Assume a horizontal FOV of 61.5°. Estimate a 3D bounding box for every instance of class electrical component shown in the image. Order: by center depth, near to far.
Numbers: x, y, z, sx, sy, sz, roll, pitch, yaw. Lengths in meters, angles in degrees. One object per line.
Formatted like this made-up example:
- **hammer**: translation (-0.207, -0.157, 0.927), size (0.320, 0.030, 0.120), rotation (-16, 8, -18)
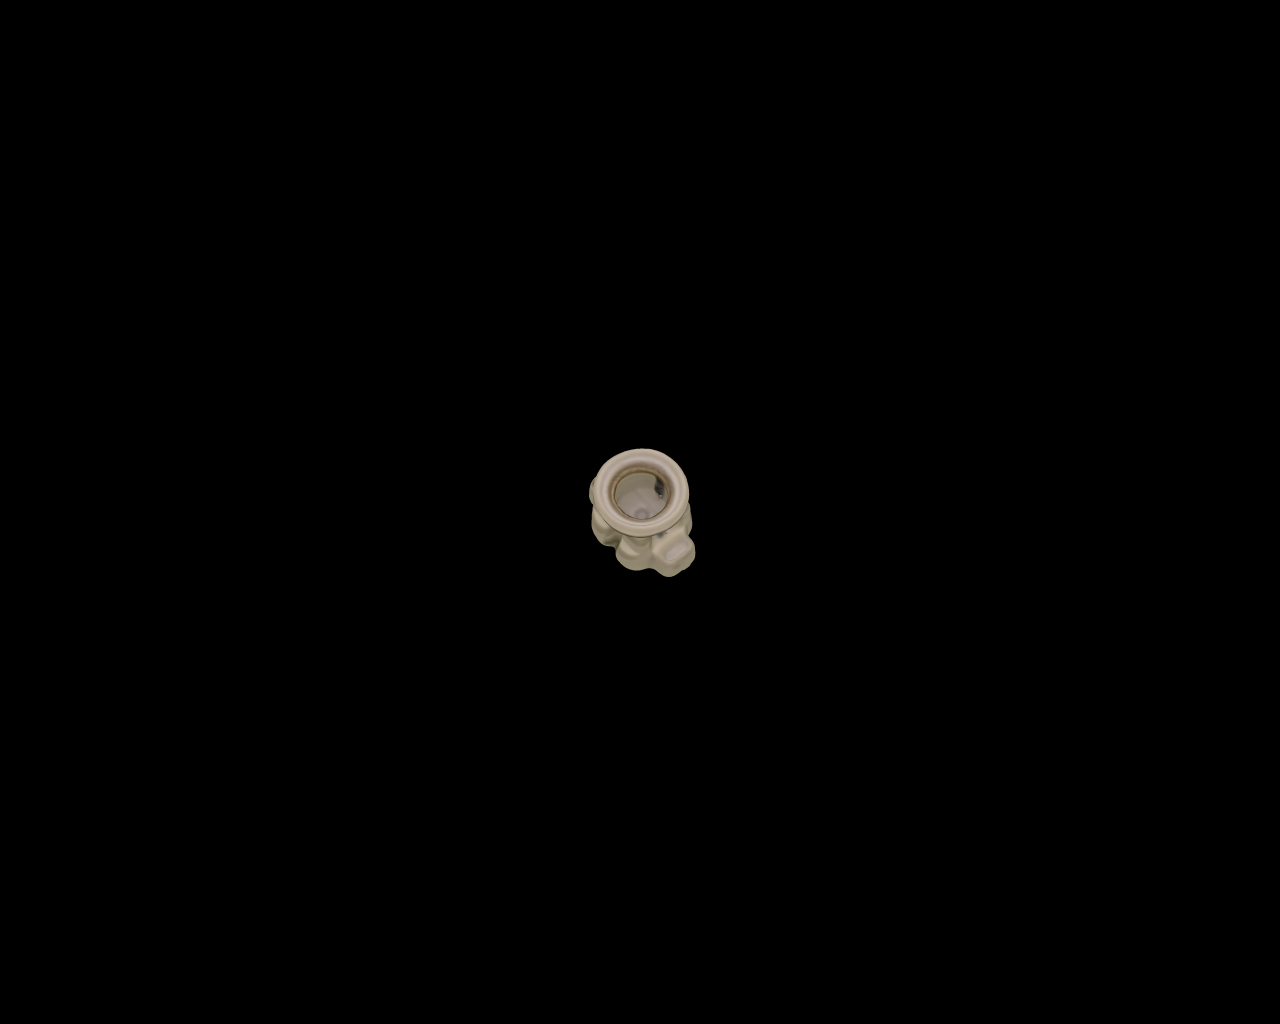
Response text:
- **electrical component**: translation (0.001, -0.003, 0.650), size (0.058, 0.078, 0.057), rotation (-38, -19, -16)
